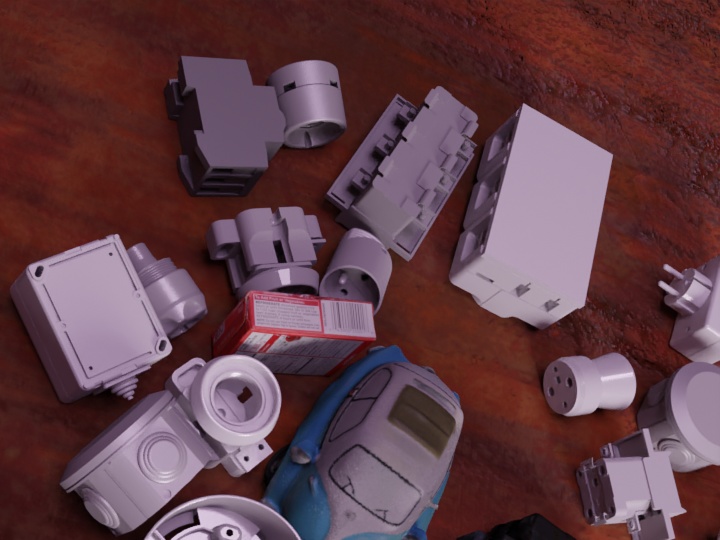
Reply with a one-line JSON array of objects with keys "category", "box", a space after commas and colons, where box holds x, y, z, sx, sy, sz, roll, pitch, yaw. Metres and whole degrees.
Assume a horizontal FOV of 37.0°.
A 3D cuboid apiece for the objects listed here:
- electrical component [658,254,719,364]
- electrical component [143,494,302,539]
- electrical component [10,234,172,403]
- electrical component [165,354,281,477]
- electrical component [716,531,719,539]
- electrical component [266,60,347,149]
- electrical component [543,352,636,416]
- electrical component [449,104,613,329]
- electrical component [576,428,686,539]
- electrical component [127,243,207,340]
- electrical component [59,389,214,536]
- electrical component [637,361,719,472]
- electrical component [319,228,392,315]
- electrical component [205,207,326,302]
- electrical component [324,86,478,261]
[{"category": "electrical component", "box": [0.282, 0.023, 0.899, 0.076, 0.047, 0.083, 33, 56, -9]}, {"category": "electrical component", "box": [-0.085, 0.182, 0.620, 0.099, 0.064, 0.099, 11, 62, -22]}, {"category": "electrical component", "box": [-0.163, 0.037, 0.657, 0.062, 0.061, 0.096, -24, 87, -34]}, {"category": "electrical component", "box": [-0.083, 0.087, 0.672, 0.058, 0.057, 0.078, -35, 85, -35]}, {"category": "electrical component", "box": [0.309, 0.202, 0.827, 0.066, 0.048, 0.055, 34, 63, -9]}, {"category": "electrical component", "box": [-0.039, -0.122, 0.800, 0.055, 0.055, 0.047, -4, 72, -29]}, {"category": "electrical component", "box": [0.173, 0.086, 0.813, 0.055, 0.045, 0.045, -2, 67, -28]}, {"category": "electrical component", "box": [0.134, -0.040, 0.844, 0.089, 0.062, 0.150, 27, 57, -13]}, {"category": "electrical component", "box": [0.197, 0.162, 0.791, 0.064, 0.042, 0.081, 1, 65, -23]}, {"category": "electrical component", "box": [-0.130, 0.012, 0.693, 0.043, 0.043, 0.062, -30, 81, -35]}, {"category": "electrical component", "box": [-0.129, 0.111, 0.624, 0.051, 0.080, 0.080, 50, 54, -5]}, {"category": "electrical component", "box": [0.262, 0.116, 0.841, 0.080, 0.051, 0.080, 12, 62, -22]}, {"category": "electrical component", "box": [0.000, 0.000, 0.759, 0.043, 0.043, 0.081, 36, 25, -7]}, {"category": "electrical component", "box": [-0.060, -0.005, 0.730, 0.078, 0.058, 0.057, -5, 66, -29]}, {"category": "electrical component", "box": [0.038, -0.078, 0.812, 0.079, 0.063, 0.121, 37, 55, -7]}]
